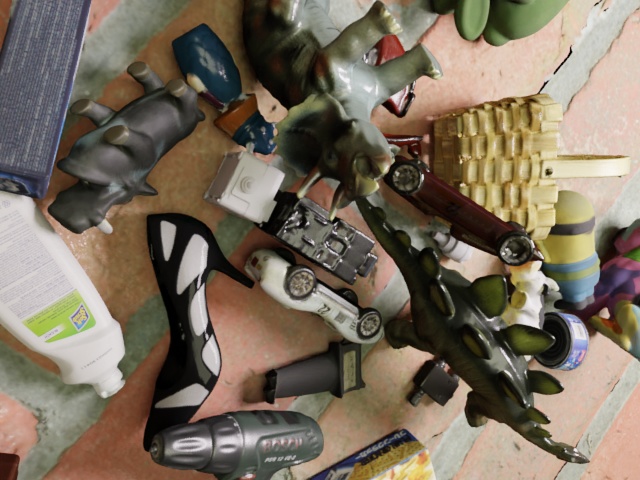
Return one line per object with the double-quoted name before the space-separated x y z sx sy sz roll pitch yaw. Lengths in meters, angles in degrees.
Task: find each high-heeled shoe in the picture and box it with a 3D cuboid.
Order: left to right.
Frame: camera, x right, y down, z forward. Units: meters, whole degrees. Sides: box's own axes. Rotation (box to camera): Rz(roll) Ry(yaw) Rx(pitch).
"high-heeled shoe" -0.173 0.097 0.584 0.145 0.086 0.248 31 79 -21

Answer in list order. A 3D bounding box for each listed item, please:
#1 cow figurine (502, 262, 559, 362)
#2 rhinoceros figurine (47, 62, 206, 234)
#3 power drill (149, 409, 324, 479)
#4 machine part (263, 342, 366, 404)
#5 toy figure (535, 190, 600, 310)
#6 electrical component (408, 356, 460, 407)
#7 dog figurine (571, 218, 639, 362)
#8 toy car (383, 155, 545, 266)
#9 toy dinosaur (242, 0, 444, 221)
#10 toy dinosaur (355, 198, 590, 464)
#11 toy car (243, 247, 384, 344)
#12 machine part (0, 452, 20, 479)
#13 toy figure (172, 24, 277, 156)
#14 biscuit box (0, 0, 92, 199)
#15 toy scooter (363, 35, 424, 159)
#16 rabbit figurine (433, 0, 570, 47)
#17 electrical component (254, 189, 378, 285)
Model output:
"cow figurine" 0.299 0.101 0.786 0.098 0.068 0.167 20 92 -29
"rhinoceros figurine" -0.197 -0.090 0.542 0.073 0.112 0.190 28 66 17
"power drill" -0.104 0.291 0.614 0.232 0.086 0.207 4 96 -46
"machine part" -0.006 0.173 0.686 0.139 0.039 0.084 -11 109 -23
"toy figure" 0.367 0.014 0.791 0.082 0.089 0.180 -32 106 -52
"electrical component" 0.168 0.206 0.770 0.063 0.021 0.094 45 79 -22
"dog figurine" 0.496 0.060 0.811 0.108 0.192 0.219 30 100 -17
"toy car" 0.158 -0.030 0.607 0.202 0.089 0.053 35 104 6
"toy dinosaur" -0.016 -0.204 0.572 0.192 0.405 0.131 -40 158 22
"toy dinosaur" 0.169 0.101 0.661 0.471 0.198 0.105 46 69 3
"toy car" -0.001 0.070 0.640 0.201 0.074 0.056 35 90 -33
"machine part" -0.341 0.307 0.472 0.087 0.201 0.201 15 91 -21
"toy figure" -0.101 -0.159 0.594 0.064 0.058 0.154 -36 113 -9
"biscuit box" -0.262 -0.142 0.493 0.063 0.059 0.202 13 70 -25
"toy scooter" 0.078 -0.164 0.658 0.135 0.075 0.183 12 95 -23
"rabbit figurine" 0.216 -0.332 0.667 0.159 0.121 0.170 -43 139 20
"electrical component" -0.001 -0.002 0.623 0.134 0.115 0.058 33 88 -23
